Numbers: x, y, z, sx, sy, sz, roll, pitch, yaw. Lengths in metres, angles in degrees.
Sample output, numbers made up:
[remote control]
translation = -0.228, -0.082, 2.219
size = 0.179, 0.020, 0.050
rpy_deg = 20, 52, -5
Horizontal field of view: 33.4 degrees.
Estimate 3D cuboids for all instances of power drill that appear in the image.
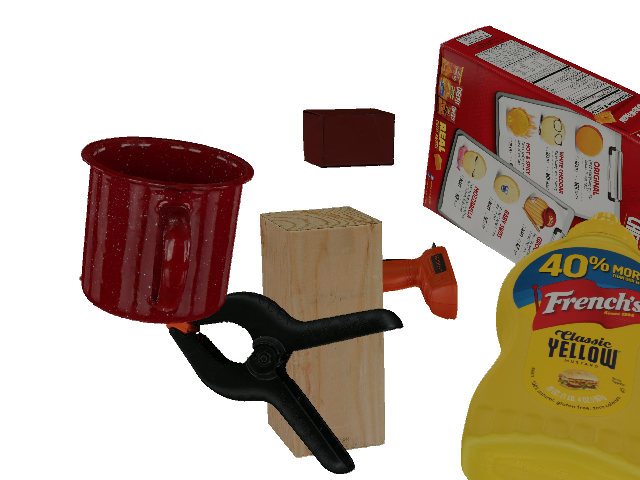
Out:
[power drill]
translation = 0.061, 0.059, 1.233
size = 0.187, 0.057, 0.184
rpy_deg = -2, 28, -1

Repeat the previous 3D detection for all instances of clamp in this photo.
[clamp]
translation = -0.033, 0.095, 0.770
size = 0.172, 0.120, 0.039
rpy_deg = 10, -6, 18

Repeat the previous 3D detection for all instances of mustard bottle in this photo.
[mustard bottle]
translation = 0.138, 0.051, 0.554
size = 0.096, 0.058, 0.191
rpy_deg = 9, 42, 15

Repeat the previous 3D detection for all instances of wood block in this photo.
[wood block]
translation = 0.002, 0.080, 0.974
size = 0.090, 0.206, 0.091
rpy_deg = -5, 13, -18

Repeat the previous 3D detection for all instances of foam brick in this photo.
[foam brick]
translation = 0.027, -0.100, 1.039
size = 0.078, 0.051, 0.053
rpy_deg = -4, 14, -21

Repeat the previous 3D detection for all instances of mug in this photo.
[mug]
translation = -0.084, -0.002, 0.577
size = 0.093, 0.081, 0.117
rpy_deg = 3, 19, -18

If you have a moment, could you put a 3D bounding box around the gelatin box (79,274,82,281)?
[gelatin box]
translation = -0.191, 0.022, 1.090
size = 0.073, 0.089, 0.030
rpy_deg = 35, -9, -36

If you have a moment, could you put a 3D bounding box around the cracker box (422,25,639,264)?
[cracker box]
translation = 0.187, -0.057, 0.858
size = 0.072, 0.164, 0.214
rpy_deg = -28, 47, -33
